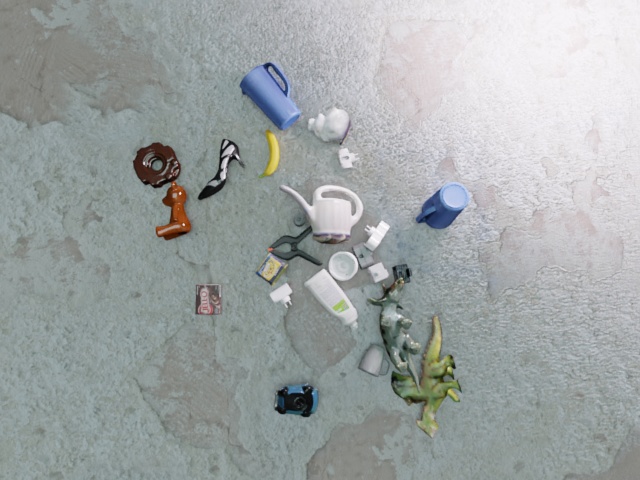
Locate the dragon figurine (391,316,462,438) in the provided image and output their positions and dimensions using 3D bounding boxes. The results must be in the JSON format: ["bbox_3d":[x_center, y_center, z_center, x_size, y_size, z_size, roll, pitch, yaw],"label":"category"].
[{"bbox_3d":[0.381,0.507,1.899,0.242,0.121,0.415,-15,74,4],"label":"dragon figurine"}]

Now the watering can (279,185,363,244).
[{"bbox_3d":[0.006,-0.098,1.938,0.347,0.103,0.226,4,81,-24],"label":"watering can"}]

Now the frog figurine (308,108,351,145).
[{"bbox_3d":[0.036,-0.451,2.006,0.159,0.124,0.136,17,102,-11],"label":"frog figurine"}]
